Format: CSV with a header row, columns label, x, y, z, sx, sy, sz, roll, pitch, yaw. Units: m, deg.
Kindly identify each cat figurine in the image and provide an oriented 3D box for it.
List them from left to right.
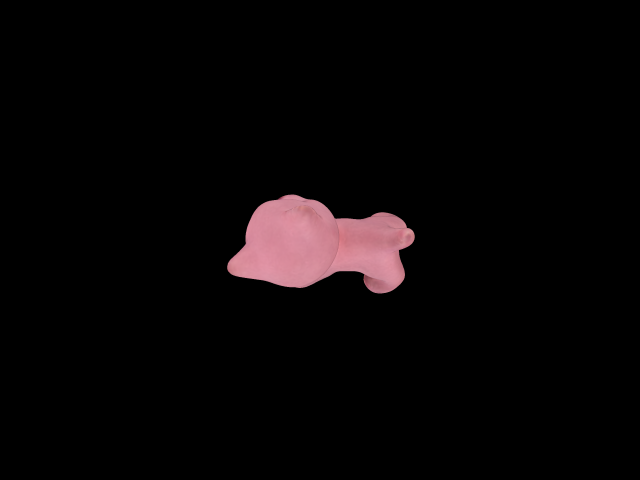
label,x,y,z,sx,sy,sz,roll,pitch,yaw
cat figurine,0.004,0.001,0.400,0.128,0.118,0.067,0,82,0
